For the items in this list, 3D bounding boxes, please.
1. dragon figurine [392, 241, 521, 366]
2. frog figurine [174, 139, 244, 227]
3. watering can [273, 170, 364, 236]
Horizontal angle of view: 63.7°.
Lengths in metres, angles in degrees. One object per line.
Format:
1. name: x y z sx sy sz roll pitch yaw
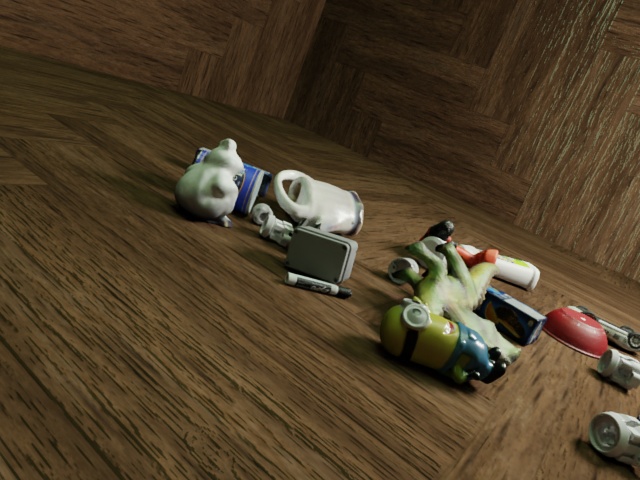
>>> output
1. dragon figurine: 0.264 0.124 0.929 0.410 0.120 0.248 3 45 -35
2. frog figurine: -0.208 -0.120 1.000 0.122 0.158 0.139 8 20 -41
3. watering can: 0.004 -0.061 1.212 0.223 0.102 0.355 14 30 -25
